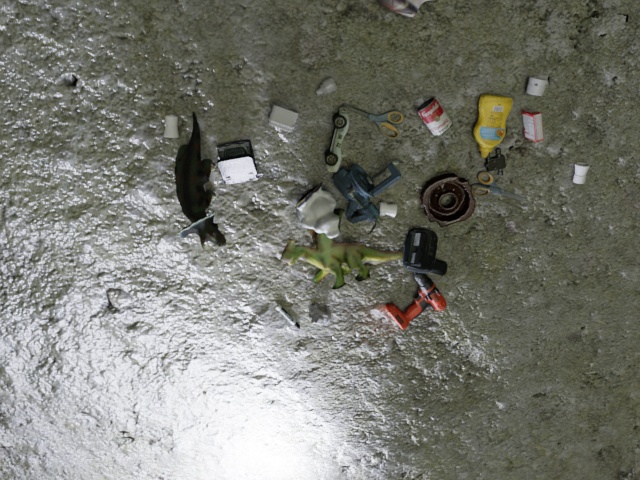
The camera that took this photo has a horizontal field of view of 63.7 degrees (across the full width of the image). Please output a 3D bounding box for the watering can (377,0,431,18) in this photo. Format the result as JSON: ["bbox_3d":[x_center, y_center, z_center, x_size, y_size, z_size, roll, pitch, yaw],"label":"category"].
[{"bbox_3d":[0.209,-0.756,1.397,0.346,0.222,0.106,27,16,-15],"label":"watering can"}]

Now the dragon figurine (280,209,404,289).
[{"bbox_3d":[0.069,0.015,1.678,0.412,0.240,0.123,-20,14,-11],"label":"dragon figurine"}]

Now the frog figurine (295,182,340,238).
[{"bbox_3d":[0.005,-0.081,1.610,0.140,0.158,0.121,-46,12,-31],"label":"frog figurine"}]
